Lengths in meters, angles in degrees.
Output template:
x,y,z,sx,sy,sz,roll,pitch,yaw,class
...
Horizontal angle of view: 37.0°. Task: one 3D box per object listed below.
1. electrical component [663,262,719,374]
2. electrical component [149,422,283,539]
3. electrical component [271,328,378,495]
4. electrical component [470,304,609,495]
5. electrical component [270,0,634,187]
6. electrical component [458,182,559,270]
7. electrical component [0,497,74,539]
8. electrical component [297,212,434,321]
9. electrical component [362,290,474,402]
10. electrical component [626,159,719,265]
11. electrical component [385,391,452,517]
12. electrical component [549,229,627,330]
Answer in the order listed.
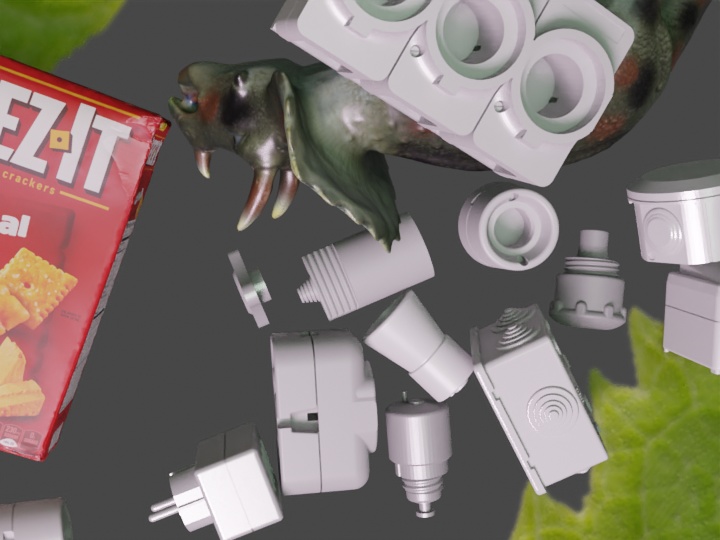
x,y,z,sx,sy,sz,roll,pitch,yaw,class
0.236,0.028,0.666,0.062,0.096,0.061,1,96,-7,electrical component
-0.091,0.134,0.653,0.077,0.066,0.047,-21,98,-4,electrical component
-0.022,0.086,0.662,0.059,0.054,0.095,-4,96,-6,electrical component
0.108,0.074,0.656,0.048,0.099,0.099,-26,99,9,electrical component
0.047,-0.116,0.523,0.150,0.062,0.089,29,92,-20,electrical component
0.093,-0.027,0.668,0.055,0.047,0.055,-1,96,-7,electrical component
-0.200,0.166,0.650,0.047,0.055,0.055,-9,97,-10,electrical component
0.000,0.000,0.661,0.081,0.043,0.043,-23,98,-4,electrical component
0.040,0.050,0.668,0.065,0.044,0.044,43,90,-4,electrical component
0.209,-0.037,0.665,0.080,0.080,0.051,-13,103,-5,electrical component
0.038,0.117,0.680,0.040,0.040,0.078,-6,97,-6,electrical component
0.146,0.006,0.680,0.048,0.048,0.062,6,87,-8,electrical component
